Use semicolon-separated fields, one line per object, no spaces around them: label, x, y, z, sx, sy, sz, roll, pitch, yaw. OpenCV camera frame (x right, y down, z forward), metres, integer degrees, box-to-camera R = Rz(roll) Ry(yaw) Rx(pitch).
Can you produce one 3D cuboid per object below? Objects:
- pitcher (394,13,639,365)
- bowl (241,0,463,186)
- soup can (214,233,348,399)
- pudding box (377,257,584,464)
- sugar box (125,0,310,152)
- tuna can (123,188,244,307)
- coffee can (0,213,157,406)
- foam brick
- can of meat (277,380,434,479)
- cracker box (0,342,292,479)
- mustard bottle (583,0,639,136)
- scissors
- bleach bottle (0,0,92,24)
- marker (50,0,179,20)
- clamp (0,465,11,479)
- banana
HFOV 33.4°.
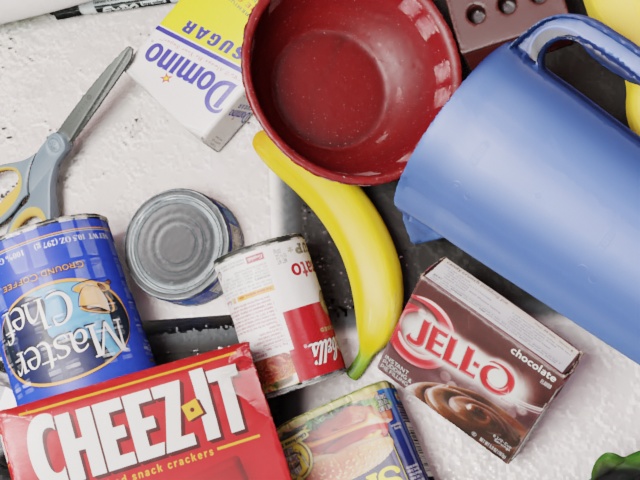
pitcher;0.182;-0.016;0.669;0.243;0.149;0.145;37;69;14
bowl;0.016;-0.113;0.749;0.162;0.055;0.162;3;82;-19
soup can;-0.028;0.053;0.741;0.068;0.068;0.102;-19;84;11
pudding box;0.102;0.079;0.701;0.113;0.039;0.090;34;131;16
sugar box;-0.057;-0.163;0.803;0.093;0.048;0.176;42;92;18
tuna can;-0.102;0.005;0.793;0.086;0.033;0.086;-2;81;14
coffee can;-0.179;0.065;0.764;0.103;0.102;0.140;-22;80;11
foam brick;0.133;-0.157;0.747;0.078;0.051;0.053;-17;77;12
can of meat;0.021;0.153;0.725;0.102;0.057;0.084;-26;73;10
cracker box;-0.093;0.188;0.661;0.164;0.072;0.214;-15;81;-19
mustard bottle;0.247;-0.104;0.704;0.096;0.058;0.191;-17;77;6
scissors;-0.197;-0.052;0.821;0.202;0.016;0.096;-33;81;19
bleach bottle;-0.184;-0.222;0.819;0.251;0.068;0.102;-4;63;20
marker;-0.160;-0.192;0.849;0.121;0.020;0.020;-5;80;15
clamp;-0.230;0.182;0.766;0.171;0.120;0.039;8;38;0
banana;0.013;-0.003;0.762;0.070;0.037;0.198;-24;76;10
